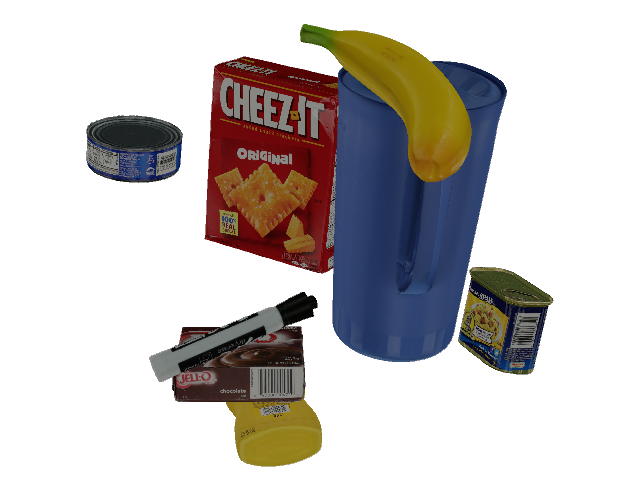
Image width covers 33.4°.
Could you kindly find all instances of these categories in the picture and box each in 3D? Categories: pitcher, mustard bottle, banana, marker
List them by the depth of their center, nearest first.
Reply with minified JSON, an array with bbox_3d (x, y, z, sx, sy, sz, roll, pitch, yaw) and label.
[{"bbox_3d":[0.050,-0.085,0.650,0.069,0.037,0.198,-10,34,-19],"label":"banana"},{"bbox_3d":[-0.057,0.064,0.729,0.121,0.020,0.020,-22,6,-14],"label":"marker"},{"bbox_3d":[0.072,-0.019,0.880,0.145,0.243,0.149,23,32,33],"label":"pitcher"},{"bbox_3d":[-0.064,0.185,1.261,0.096,0.058,0.192,-8,29,-10],"label":"mustard bottle"}]

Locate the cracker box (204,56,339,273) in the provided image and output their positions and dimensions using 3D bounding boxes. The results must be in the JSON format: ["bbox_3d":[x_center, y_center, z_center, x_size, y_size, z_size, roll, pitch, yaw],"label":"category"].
[{"bbox_3d":[-0.045,-0.085,1.213,0.164,0.214,0.072,17,26,25],"label":"cracker box"}]

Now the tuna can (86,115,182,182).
[{"bbox_3d":[-0.168,-0.083,0.965,0.086,0.034,0.086,5,25,-3],"label":"tuna can"}]

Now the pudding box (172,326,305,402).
[{"bbox_3d":[-0.070,0.107,0.941,0.113,0.039,0.090,2,18,-3],"label":"pudding box"}]

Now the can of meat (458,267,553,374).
[{"bbox_3d":[0.194,0.085,1.135,0.057,0.084,0.102,2,18,-25],"label":"can of meat"}]
